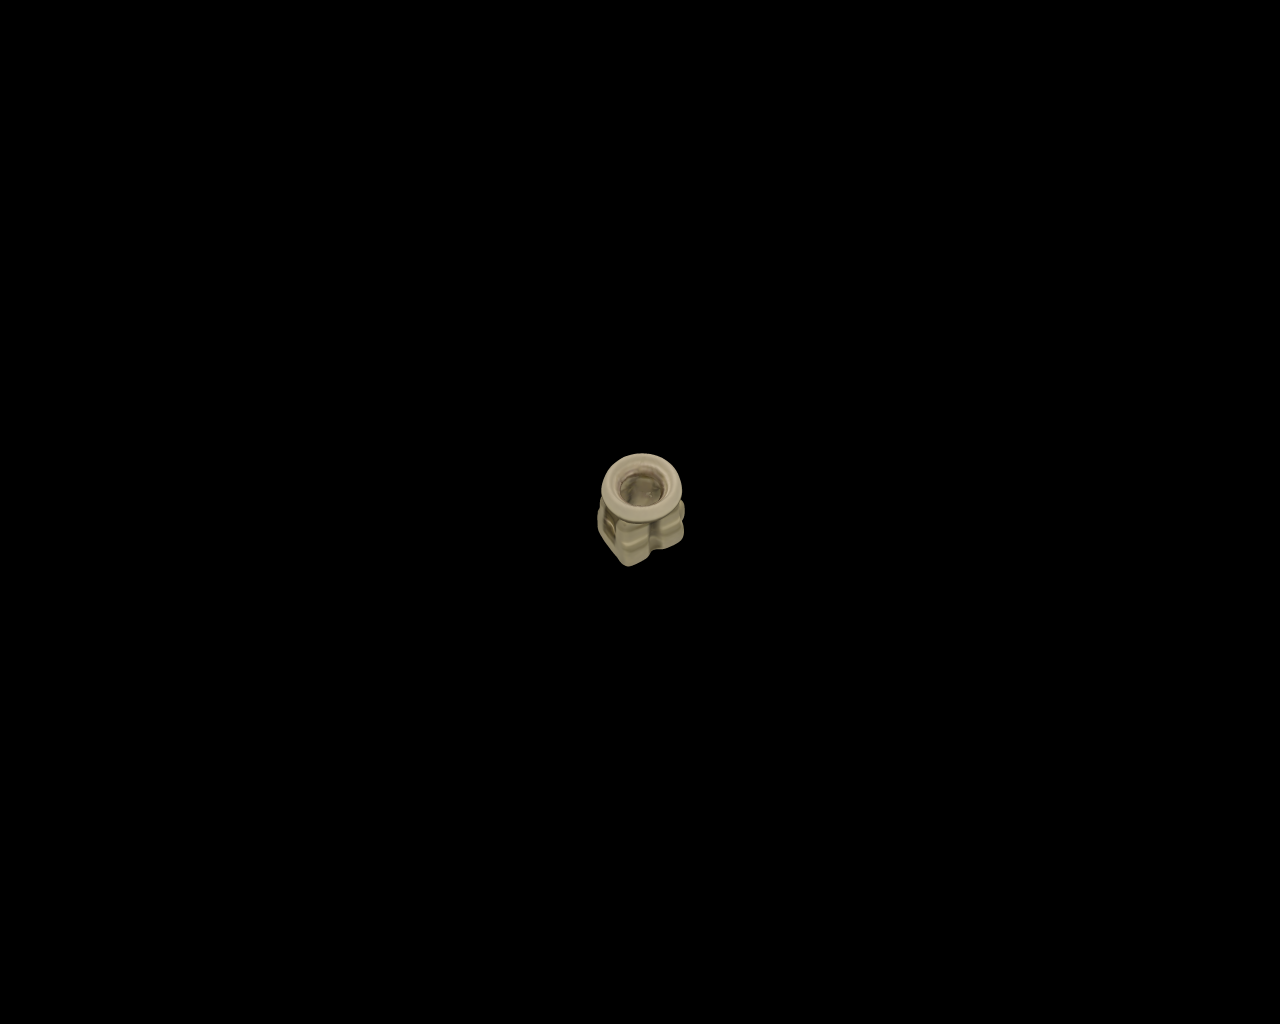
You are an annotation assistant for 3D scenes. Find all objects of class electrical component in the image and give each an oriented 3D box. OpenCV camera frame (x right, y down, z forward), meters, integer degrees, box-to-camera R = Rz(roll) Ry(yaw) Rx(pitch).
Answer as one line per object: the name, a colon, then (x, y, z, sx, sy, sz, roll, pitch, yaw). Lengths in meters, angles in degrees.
electrical component: (0.001, -0.003, 0.650, 0.066, 0.048, 0.055, -27, -33, -19)
